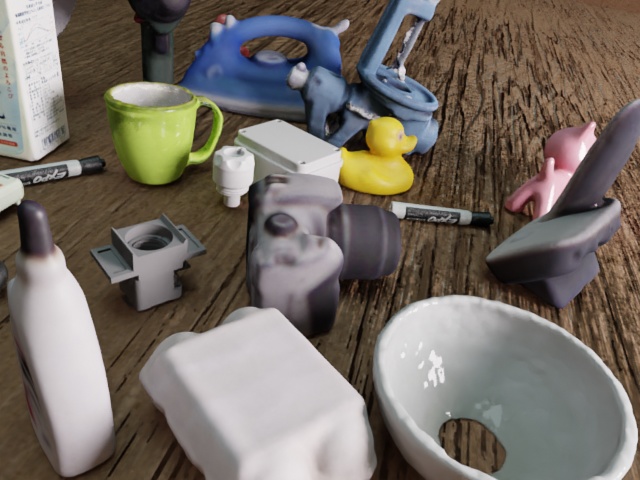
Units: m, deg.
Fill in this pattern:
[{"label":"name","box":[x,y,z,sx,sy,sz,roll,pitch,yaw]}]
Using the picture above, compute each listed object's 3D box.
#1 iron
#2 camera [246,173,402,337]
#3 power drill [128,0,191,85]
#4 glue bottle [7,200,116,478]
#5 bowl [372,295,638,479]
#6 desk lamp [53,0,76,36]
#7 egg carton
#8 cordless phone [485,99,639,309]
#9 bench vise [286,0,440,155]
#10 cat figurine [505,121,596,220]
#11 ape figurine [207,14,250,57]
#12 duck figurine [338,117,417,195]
[{"label":"iron","box":[-0.081,-0.265,0.841,0.258,0.141,0.118,4,34,-8]},{"label":"camera","box":[0.005,0.002,0.501,0.137,0.101,0.143,2,34,-11]},{"label":"power drill","box":[-0.197,-0.237,0.709,0.076,0.208,0.229,-7,37,-23]},{"label":"glue bottle","box":[-0.150,0.053,0.321,0.037,0.173,0.078,-21,44,-37]},{"label":"bowl","box":[0.111,0.116,0.381,0.167,0.075,0.167,7,34,-4]},{"label":"desk lamp","box":[-0.408,-0.290,0.731,0.203,0.213,0.118,6,34,-5]},{"label":"egg carton","box":[-0.039,0.108,0.360,0.107,0.069,0.149,-19,43,-36]},{"label":"cordless phone","box":[0.244,-0.042,0.550,0.094,0.185,0.148,29,38,27]},{"label":"bench vise","box":[0.070,-0.216,0.734,0.208,0.220,0.121,-5,36,-20]},{"label":"cat figurine","box":[0.293,-0.090,0.696,0.067,0.118,0.128,32,40,31]},{"label":"ape figurine","box":[-0.160,-0.332,0.966,0.076,0.092,0.077,-23,45,-39]},{"label":"duck figurine","box":[0.069,-0.107,0.694,0.104,0.086,0.077,3,34,-10]}]
